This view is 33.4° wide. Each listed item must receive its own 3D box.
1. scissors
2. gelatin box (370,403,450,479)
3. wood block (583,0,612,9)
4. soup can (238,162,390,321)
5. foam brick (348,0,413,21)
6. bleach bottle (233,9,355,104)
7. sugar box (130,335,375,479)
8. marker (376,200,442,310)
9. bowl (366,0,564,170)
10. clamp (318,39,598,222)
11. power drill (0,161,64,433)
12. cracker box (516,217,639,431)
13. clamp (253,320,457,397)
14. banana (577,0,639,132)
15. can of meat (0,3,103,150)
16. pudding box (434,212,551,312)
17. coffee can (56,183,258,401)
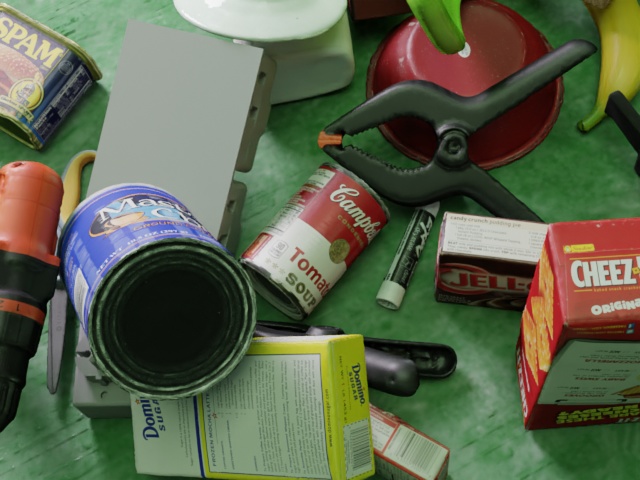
[{"bbox_3d":[-0.220,0.017,0.839,0.096,0.016,0.201,10,68,11],"label":"scissors"},{"bbox_3d":[0.044,0.140,0.731,0.089,0.073,0.030,28,72,16],"label":"gelatin box"},{"bbox_3d":[0.250,-0.291,0.859,0.090,0.091,0.205,33,59,16],"label":"wood block"},{"bbox_3d":[-0.005,0.001,0.796,0.068,0.068,0.102,36,74,18],"label":"soup can"},{"bbox_3d":[0.045,-0.222,0.879,0.053,0.051,0.078,-8,35,2],"label":"foam brick"},{"bbox_3d":[-0.038,-0.239,0.906,0.102,0.068,0.251,-11,64,1],"label":"bleach bottle"},{"bbox_3d":[-0.050,0.112,0.712,0.177,0.048,0.093,-4,90,38],"label":"sugar box"},{"bbox_3d":[0.074,-0.004,0.818,0.020,0.020,0.121,20,70,13],"label":"marker"},{"bbox_3d":[0.116,-0.137,0.852,0.162,0.055,0.162,-2,67,5],"label":"bowl"},{"bbox_3d":[0.104,-0.060,0.797,0.210,0.036,0.164,-4,95,3],"label":"clamp"},{"bbox_3d":[-0.240,0.054,0.741,0.057,0.188,0.184,22,63,-32],"label":"power drill"},{"bbox_3d":[0.216,0.056,0.675,0.164,0.213,0.072,-4,65,3],"label":"cracker box"},{"bbox_3d":[0.006,0.080,0.743,0.171,0.120,0.039,5,86,12],"label":"clamp"},{"bbox_3d":[0.226,-0.184,0.870,0.069,0.037,0.198,-7,67,0],"label":"banana"},{"bbox_3d":[-0.247,-0.134,0.883,0.102,0.057,0.084,30,76,17],"label":"can of meat"},{"bbox_3d":[0.140,0.019,0.764,0.113,0.090,0.039,5,67,7],"label":"pudding box"},{"bbox_3d":[-0.109,0.028,0.687,0.102,0.102,0.140,-33,25,-9],"label":"coffee can"}]
